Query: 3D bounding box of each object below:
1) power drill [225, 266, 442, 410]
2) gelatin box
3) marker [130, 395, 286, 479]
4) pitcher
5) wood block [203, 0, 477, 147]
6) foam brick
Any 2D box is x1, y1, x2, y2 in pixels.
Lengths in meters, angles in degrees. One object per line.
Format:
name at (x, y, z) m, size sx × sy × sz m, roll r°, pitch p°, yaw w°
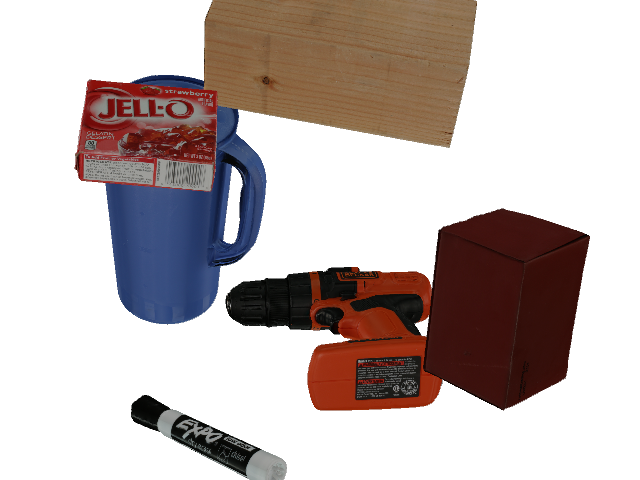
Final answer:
power drill at (0.016, 0.074, 0.885) m, size 0.184 × 0.057 × 0.188 m, roll -4°, pitch 21°, yaw -6°
gelatin box at (-0.113, -0.071, 0.706) m, size 0.089 × 0.073 × 0.030 m, roll 5°, pitch -43°, yaw -9°
marker at (-0.071, 0.119, 0.640) m, size 0.121 × 0.020 × 0.020 m, roll 16°, pitch 10°, yaw 38°
pitcher at (-0.144, -0.030, 1.074) m, size 0.144 × 0.243 × 0.149 m, roll -8°, pitch 42°, yaw -17°
wood block at (0.015, -0.153, 0.871) m, size 0.206 × 0.090 × 0.091 m, roll 11°, pitch -42°, yaw 3°
foam brick at (0.087, 0.031, 0.508) m, size 0.052 × 0.078 × 0.051 m, roll -16°, pitch 30°, yaw -41°
